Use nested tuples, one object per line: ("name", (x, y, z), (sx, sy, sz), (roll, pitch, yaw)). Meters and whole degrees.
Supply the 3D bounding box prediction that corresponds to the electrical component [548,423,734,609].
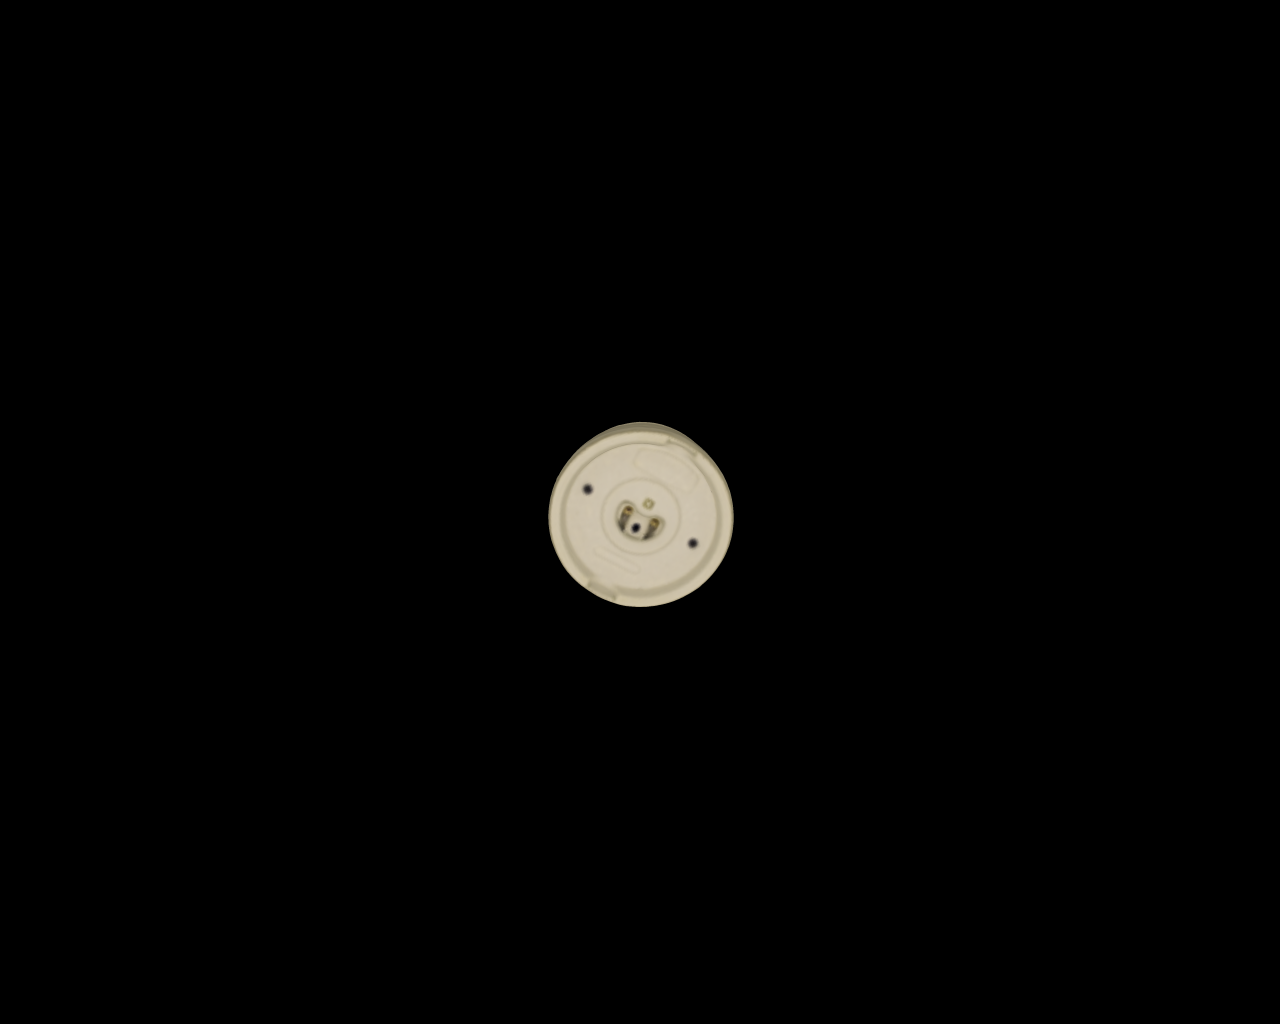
("electrical component", (0.001, -0.003, 0.650), (0.108, 0.108, 0.060), (0, 16, 0))
